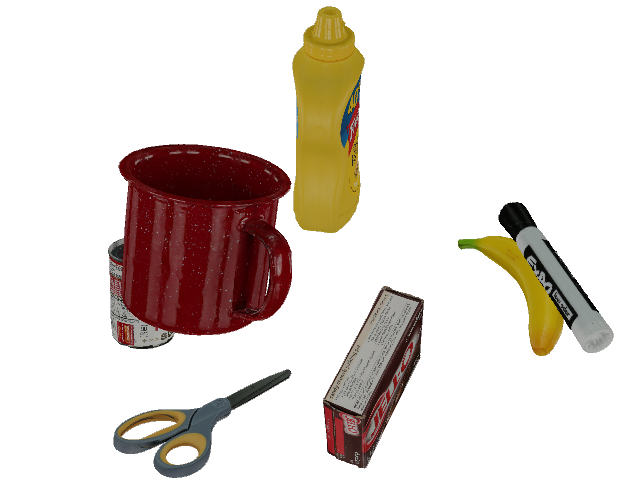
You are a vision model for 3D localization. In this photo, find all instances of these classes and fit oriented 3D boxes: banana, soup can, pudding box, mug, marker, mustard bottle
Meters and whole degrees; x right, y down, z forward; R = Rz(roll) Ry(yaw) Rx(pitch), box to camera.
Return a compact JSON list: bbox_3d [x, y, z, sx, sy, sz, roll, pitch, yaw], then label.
[{"bbox_3d":[0.216,0.048,1.129,0.069,0.037,0.198,-29,38,0],"label":"banana"},{"bbox_3d":[-0.188,0.055,1.123,0.068,0.102,0.068,2,23,-1],"label":"soup can"},{"bbox_3d":[0.042,0.105,0.819,0.039,0.113,0.090,19,-32,15],"label":"pudding box"},{"bbox_3d":[-0.059,0.004,0.585,0.117,0.081,0.093,26,28,36],"label":"mug"},{"bbox_3d":[0.135,0.017,0.628,0.020,0.020,0.121,0,39,-21],"label":"marker"},{"bbox_3d":[0.006,-0.106,0.892,0.058,0.192,0.096,8,42,9],"label":"mustard bottle"}]

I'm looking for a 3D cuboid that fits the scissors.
[{"bbox_3d":[-0.091,0.169,0.988,0.201,0.016,0.096,-12,33,-31],"label":"scissors"}]
